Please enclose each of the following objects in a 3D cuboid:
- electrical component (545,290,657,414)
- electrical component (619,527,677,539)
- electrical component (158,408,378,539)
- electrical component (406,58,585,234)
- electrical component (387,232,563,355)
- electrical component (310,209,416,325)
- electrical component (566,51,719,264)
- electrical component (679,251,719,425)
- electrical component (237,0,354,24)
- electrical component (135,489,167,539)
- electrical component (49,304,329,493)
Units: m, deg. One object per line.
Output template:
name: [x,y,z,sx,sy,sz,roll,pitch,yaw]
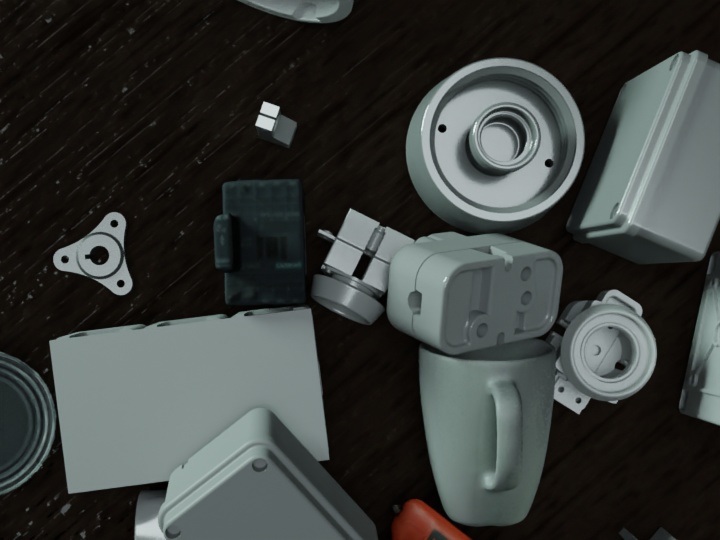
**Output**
electrical component: [0.147,0.050,0.656,0.058,0.057,0.078,32,87,-1]
electrical component: [0.188,0.201,0.661,0.081,0.042,0.063,42,89,0]
electrical component: [-0.047,0.144,0.590,0.078,0.057,0.113,-38,105,7]
electrical component: [0.084,-0.077,0.655,0.108,0.060,0.108,0,88,-3]
electrical component: [0.065,0.011,0.636,0.095,0.059,0.053,-8,110,-36]
electrical component: [0.000,0.000,0.658,0.066,0.048,0.055,26,80,-2]
electrical component: [0.178,-0.062,0.635,0.056,0.109,0.108,23,88,-4]
electrical component: [0.239,0.043,0.635,0.056,0.108,0.108,13,88,1]
electrical component: [-0.046,-0.198,0.632,0.108,0.108,0.060,19,82,-2]
electrical component: [-0.094,0.172,0.649,0.077,0.043,0.079,0,88,-2]
electrical component: [-0.098,0.074,0.641,0.150,0.062,0.089,-7,91,-3]
